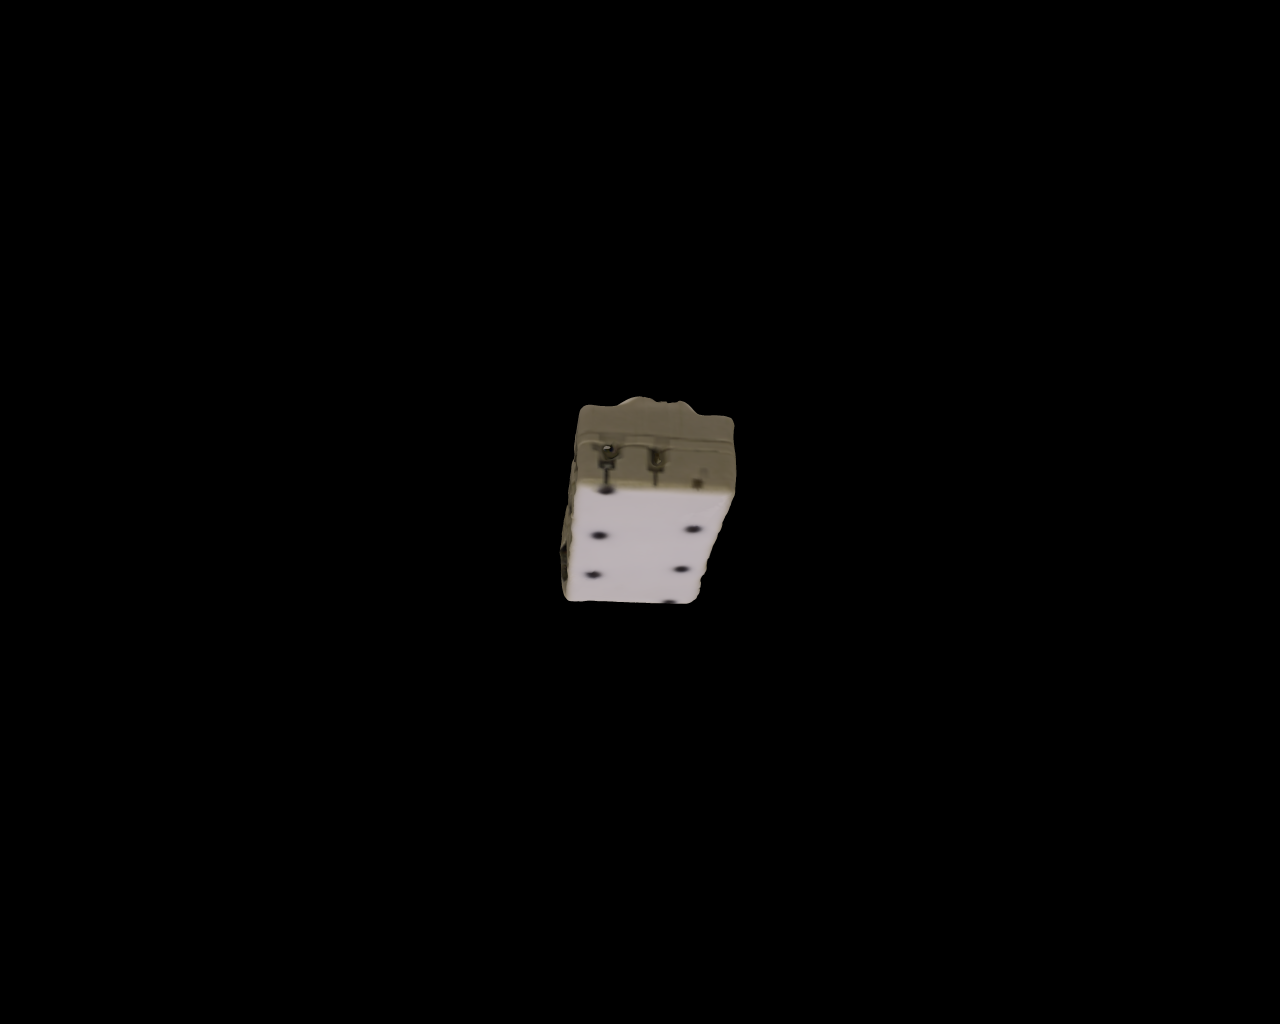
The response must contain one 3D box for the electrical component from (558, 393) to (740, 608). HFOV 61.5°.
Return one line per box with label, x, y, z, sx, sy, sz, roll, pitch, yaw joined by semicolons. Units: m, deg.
electrical component;0.001;-0.003;0.650;0.089;0.062;0.150;4;-29;-6
